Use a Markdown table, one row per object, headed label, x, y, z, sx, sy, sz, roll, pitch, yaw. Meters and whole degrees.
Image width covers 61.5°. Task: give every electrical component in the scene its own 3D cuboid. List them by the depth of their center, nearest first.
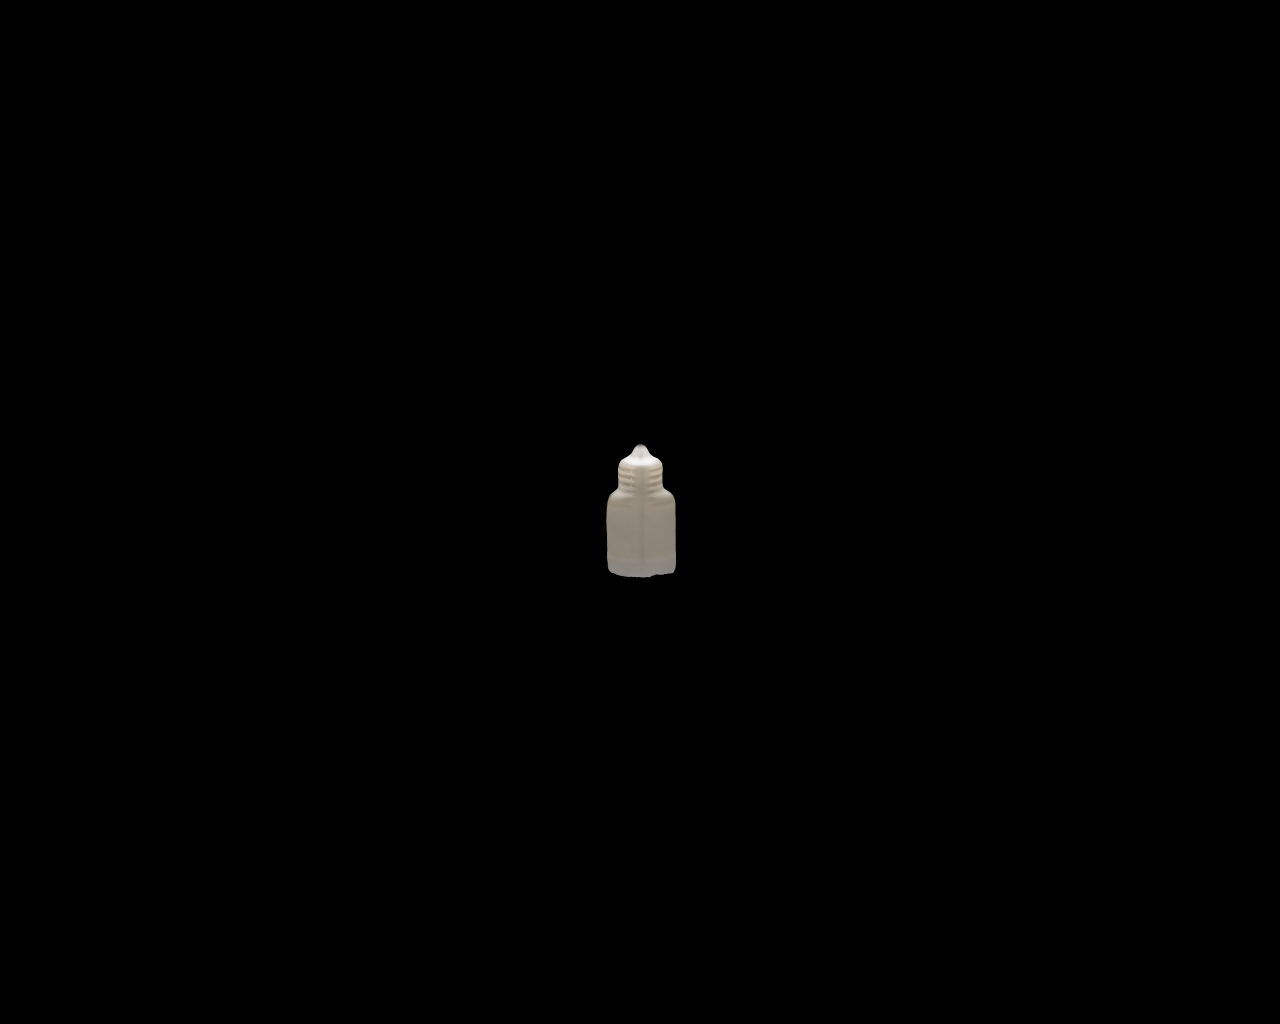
| label | x | y | z | sx | sy | sz | roll | pitch | yaw |
| --- | --- | --- | --- | --- | --- | --- | --- | --- | --- |
| electrical component | 0.001 | -0.003 | 0.650 | 0.043 | 0.080 | 0.043 | 0 | 11 | 0 |
